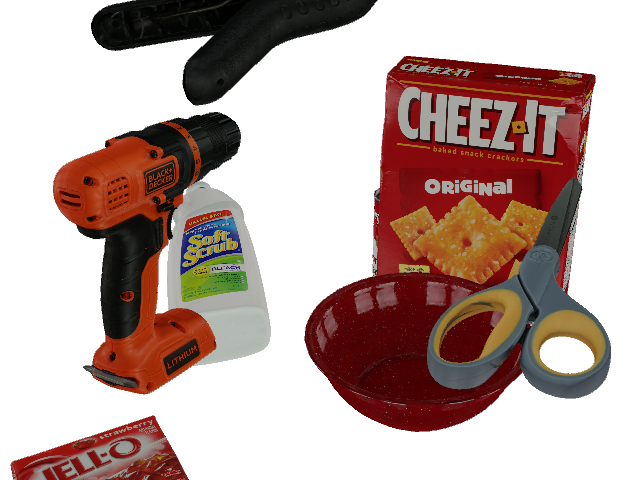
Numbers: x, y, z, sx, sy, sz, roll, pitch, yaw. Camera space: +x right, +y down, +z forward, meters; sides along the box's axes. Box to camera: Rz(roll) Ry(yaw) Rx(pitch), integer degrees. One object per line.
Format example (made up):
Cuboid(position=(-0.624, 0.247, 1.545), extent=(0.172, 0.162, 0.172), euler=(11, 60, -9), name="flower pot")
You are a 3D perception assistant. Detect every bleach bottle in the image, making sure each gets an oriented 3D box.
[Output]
Cuboid(position=(-0.119, 0.019, 1.106), extent=(0.102, 0.068, 0.251), euler=(-9, 37, -8), name="bleach bottle")

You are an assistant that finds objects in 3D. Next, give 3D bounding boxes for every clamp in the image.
Cuboid(position=(-0.028, -0.122, 0.575), extent=(0.171, 0.039, 0.120), euler=(-24, 43, -15), name="clamp")

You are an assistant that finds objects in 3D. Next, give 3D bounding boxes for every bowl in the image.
Cuboid(position=(0.069, 0.087, 0.766), extent=(0.162, 0.055, 0.162), euler=(-1, 31, 0), name="bowl")

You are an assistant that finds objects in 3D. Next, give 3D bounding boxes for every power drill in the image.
Cuboid(position=(-0.119, 0.005, 0.799), extent=(0.057, 0.188, 0.184), euler=(12, 25, 31), name="power drill")

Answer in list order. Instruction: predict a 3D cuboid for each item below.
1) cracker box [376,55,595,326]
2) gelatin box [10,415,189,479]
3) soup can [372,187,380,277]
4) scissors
Cuboid(position=(0.135, -0.038, 0.907), extent=(0.164, 0.214, 0.072), euler=(9, 24, 16), name="cracker box")
Cuboid(position=(-0.124, 0.141, 0.604), extent=(0.089, 0.030, 0.073), euler=(-15, 28, -20), name="gelatin box")
Cuboid(position=(0.093, -0.006, 1.220), extent=(0.068, 0.102, 0.068), euler=(0, 24, 0), name="soup can")
Cuboid(position=(0.131, 0.022, 0.565), extent=(0.096, 0.016, 0.201), euler=(20, 41, 33), name="scissors")
